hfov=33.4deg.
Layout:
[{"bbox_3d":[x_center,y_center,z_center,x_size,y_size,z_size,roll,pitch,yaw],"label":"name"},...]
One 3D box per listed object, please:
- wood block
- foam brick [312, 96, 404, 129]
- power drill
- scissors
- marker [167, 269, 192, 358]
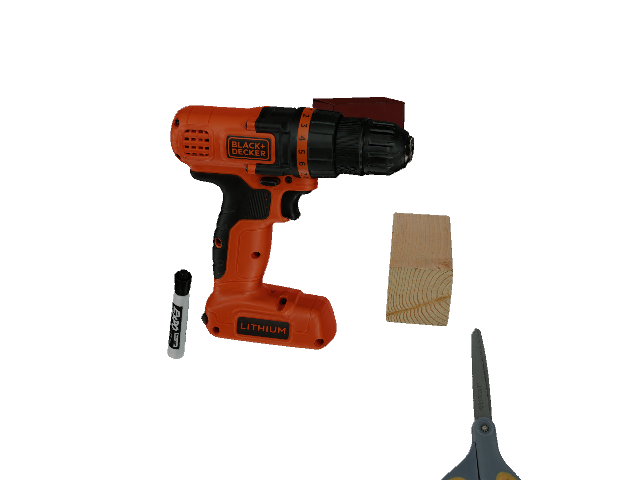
[{"bbox_3d":[0.148,0.039,1.595,0.091,0.090,0.206,4,24,4],"label":"wood block"},{"bbox_3d":[0.037,-0.111,1.040,0.078,0.051,0.053,-4,14,-20],"label":"foam brick"},{"bbox_3d":[-0.023,-0.012,0.824,0.184,0.188,0.057,6,21,13],"label":"power drill"},{"bbox_3d":[0.116,0.165,0.865,0.096,0.202,0.016,-9,-34,-11],"label":"scissors"},{"bbox_3d":[-0.155,0.081,1.174,0.020,0.121,0.020,7,37,-6],"label":"marker"}]
